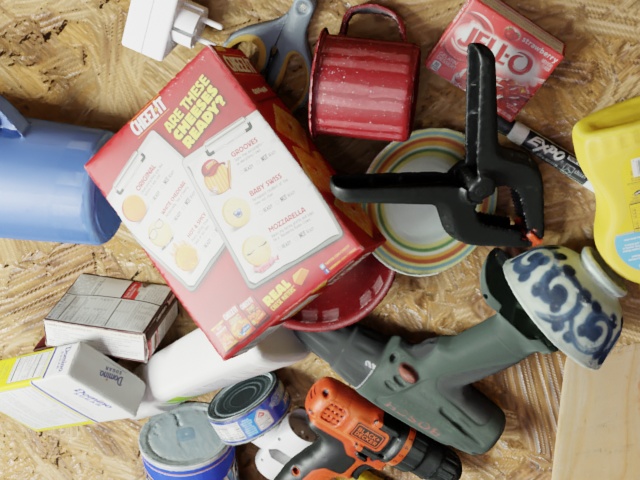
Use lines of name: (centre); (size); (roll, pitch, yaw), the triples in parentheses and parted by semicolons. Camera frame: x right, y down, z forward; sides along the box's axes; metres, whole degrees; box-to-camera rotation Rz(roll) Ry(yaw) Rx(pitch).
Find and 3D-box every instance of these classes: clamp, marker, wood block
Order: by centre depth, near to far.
clamp: (0.115, -0.046, 0.885); (0.165, 0.036, 0.209); (-37, 131, 9)
marker: (0.189, -0.078, 0.904); (0.121, 0.020, 0.020); (31, 125, -3)
wood block: (0.263, 0.191, 0.937); (0.090, 0.206, 0.091); (-14, 117, 25)

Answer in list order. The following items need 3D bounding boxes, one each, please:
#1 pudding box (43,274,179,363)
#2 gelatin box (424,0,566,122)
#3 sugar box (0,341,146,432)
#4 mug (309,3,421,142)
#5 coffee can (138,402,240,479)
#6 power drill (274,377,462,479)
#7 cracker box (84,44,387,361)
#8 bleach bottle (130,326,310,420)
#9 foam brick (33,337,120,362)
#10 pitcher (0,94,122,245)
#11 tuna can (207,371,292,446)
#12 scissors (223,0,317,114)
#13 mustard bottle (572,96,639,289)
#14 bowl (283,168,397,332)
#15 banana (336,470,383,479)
pudding box: (-0.212, 0.078, 1.089); (0.113, 0.090, 0.039); (6, 122, 13)
gelatin box: (0.141, -0.150, 0.866); (0.089, 0.030, 0.073); (33, 125, -5)
sugar box: (-0.270, 0.153, 1.101); (0.177, 0.048, 0.093); (-17, 136, 39)
mug: (0.040, -0.137, 0.881); (0.081, 0.093, 0.117); (7, 87, 7)
coffee can: (-0.139, 0.265, 1.177); (0.103, 0.102, 0.140); (5, 123, 15)
power drill: (0.029, 0.246, 1.101); (0.184, 0.057, 0.188); (33, 108, -13)
cracker box: (-0.073, -0.032, 0.910); (0.164, 0.072, 0.214); (-40, 81, 21)
bleach bottle: (-0.134, 0.134, 1.096); (0.251, 0.102, 0.068); (-26, 71, 31)
foam brick: (-0.256, 0.115, 1.151); (0.078, 0.051, 0.053); (-16, 116, 26)
pitcher: (-0.310, -0.070, 1.004); (0.243, 0.149, 0.145); (7, 86, 9)
tuna can: (-0.074, 0.173, 1.108); (0.086, 0.086, 0.033); (-19, 112, 27)
scissors: (-0.033, -0.197, 0.901); (0.096, 0.016, 0.202); (17, 125, 7)
mustard bottle: (0.274, -0.022, 0.884); (0.096, 0.058, 0.191); (-20, 117, 0)
bowl: (-0.006, 0.001, 0.982); (0.162, 0.055, 0.162); (2, 110, 7)
banana: (0.106, 0.283, 1.153); (0.198, 0.037, 0.070); (9, 110, 11)
